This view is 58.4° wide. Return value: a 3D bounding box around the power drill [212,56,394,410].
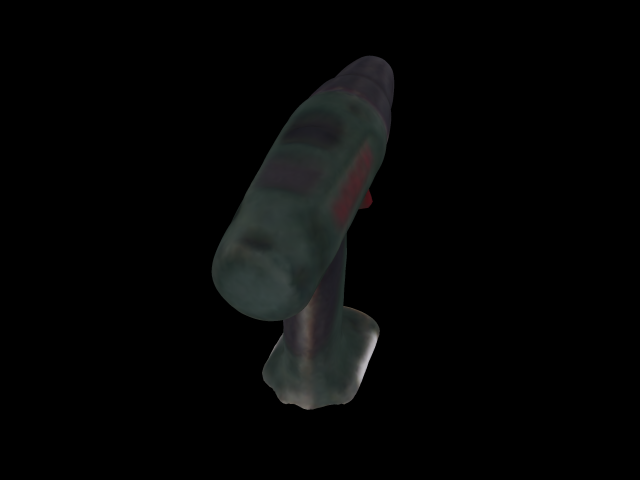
[{"bbox_3d":[0.004,0.001,0.400,0.075,0.208,0.230,10,34,16],"label":"power drill"}]
